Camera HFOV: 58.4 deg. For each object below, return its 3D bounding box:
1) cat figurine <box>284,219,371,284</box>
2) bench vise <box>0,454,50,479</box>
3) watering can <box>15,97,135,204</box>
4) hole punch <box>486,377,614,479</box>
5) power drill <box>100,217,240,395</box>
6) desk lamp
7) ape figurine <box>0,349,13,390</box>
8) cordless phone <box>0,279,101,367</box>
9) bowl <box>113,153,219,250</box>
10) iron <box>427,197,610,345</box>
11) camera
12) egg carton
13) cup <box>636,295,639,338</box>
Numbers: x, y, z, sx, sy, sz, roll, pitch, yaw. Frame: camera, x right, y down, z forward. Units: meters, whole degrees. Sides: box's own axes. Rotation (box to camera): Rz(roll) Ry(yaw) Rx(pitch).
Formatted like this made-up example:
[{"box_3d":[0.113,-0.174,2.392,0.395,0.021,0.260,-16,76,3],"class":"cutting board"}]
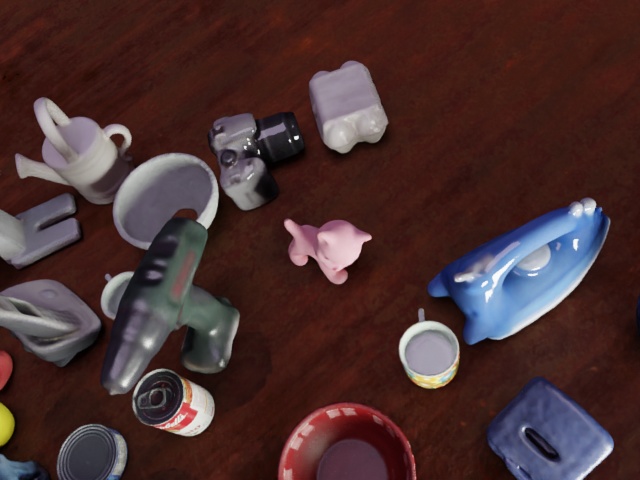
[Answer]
[{"box_3d":[0.007,0.003,0.779,0.127,0.118,0.067,23,71,23],"class":"cat figurine"},{"box_3d":[-0.390,0.330,0.653,0.206,0.220,0.121,26,73,24],"class":"bench vise"},{"box_3d":[-0.389,-0.140,0.902,0.173,0.194,0.100,-44,62,-9],"class":"watering can"},{"box_3d":[0.247,0.221,0.627,0.101,0.091,0.108,-42,62,-9],"class":"hole punch"},{"box_3d":[-0.178,0.098,0.724,0.075,0.209,0.229,3,65,15],"class":"power drill"},{"box_3d":[-0.519,-0.044,0.874,0.203,0.214,0.117,-27,61,0],"class":"desk lamp"},{"box_3d":[-0.496,0.186,0.824,0.077,0.092,0.076,33,76,26],"class":"ape figurine"},{"box_3d":[-0.409,0.093,0.796,0.147,0.185,0.094,31,75,25],"class":"cordless phone"},{"box_3d":[-0.226,-0.047,0.885,0.167,0.075,0.167,-5,63,11],"class":"bowl"},{"box_3d":[0.260,0.012,0.700,0.258,0.142,0.118,-33,61,-4],"class":"iron"},{"box_3d":[-0.094,-0.142,0.885,0.136,0.101,0.143,-19,61,4],"class":"camera"},{"box_3d":[0.041,-0.212,0.905,0.107,0.069,0.150,-19,61,4],"class":"egg carton"},{"box_3d":[0.412,0.088,0.652,0.118,0.095,0.091,-31,61,-3],"class":"cup"}]
